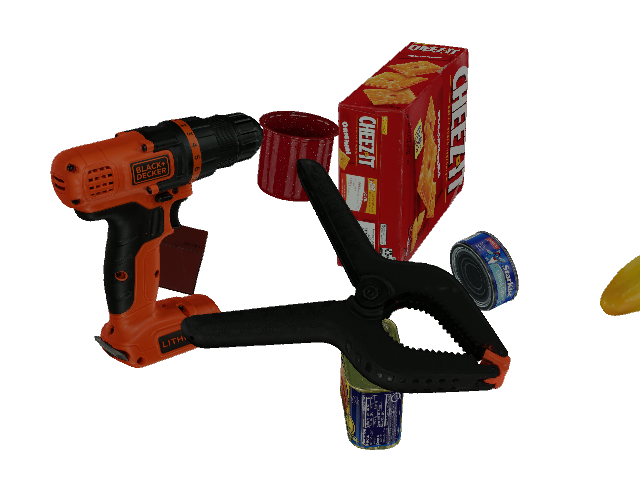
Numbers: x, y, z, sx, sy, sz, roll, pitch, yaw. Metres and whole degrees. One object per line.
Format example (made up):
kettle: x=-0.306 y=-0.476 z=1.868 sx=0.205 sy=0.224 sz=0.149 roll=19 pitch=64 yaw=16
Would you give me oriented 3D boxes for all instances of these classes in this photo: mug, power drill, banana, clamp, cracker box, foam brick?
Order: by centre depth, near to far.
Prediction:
clamp: x=0.023 y=0.049 z=0.714 sx=0.210 sy=0.164 sz=0.036 roll=33 pitch=-25 yaw=18
banana: x=0.287 y=0.019 z=0.740 sx=0.198 sy=0.037 sz=0.069 roll=-3 pitch=34 yaw=0
power drill: x=-0.120 y=-0.004 z=0.863 sx=0.184 sy=0.188 sz=0.057 roll=-18 pitch=24 yaw=-34
cracker box: x=0.085 y=-0.086 z=1.042 sx=0.072 sy=0.164 sz=0.213 roll=10 pitch=28 yaw=21
foam brick: x=-0.159 y=0.014 z=1.088 sx=0.078 sy=0.051 sz=0.053 roll=15 pitch=26 yaw=-7
mug: x=-0.025 y=-0.100 z=1.242 sx=0.093 sy=0.081 sz=0.117 roll=16 pitch=26 yaw=16

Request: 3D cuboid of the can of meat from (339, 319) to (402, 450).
can of meat: x=0.048 y=0.137 z=1.022 sx=0.057 sy=0.084 sz=0.102 roll=-4 pitch=36 yaw=-4

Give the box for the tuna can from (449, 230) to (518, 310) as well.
tuna can: x=0.182 y=0.035 z=1.195 sx=0.033 sy=0.086 sz=0.086 roll=-24 pitch=9 yaw=-20
